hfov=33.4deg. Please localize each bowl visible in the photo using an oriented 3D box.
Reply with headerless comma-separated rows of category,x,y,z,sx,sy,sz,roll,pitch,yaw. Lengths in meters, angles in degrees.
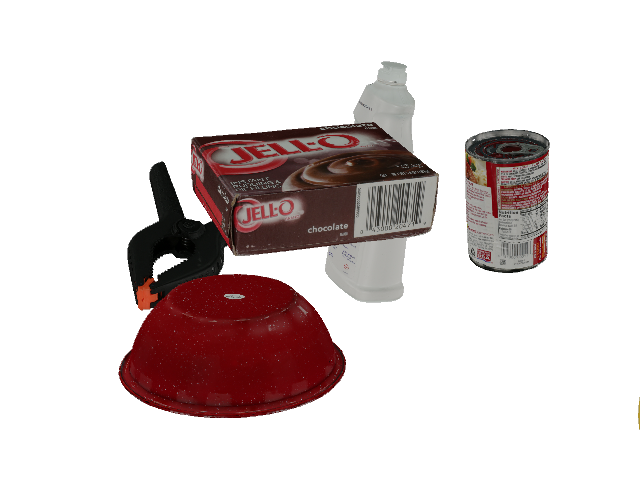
bowl,-0.062,0.064,0.753,0.162,0.055,0.162,0,18,0

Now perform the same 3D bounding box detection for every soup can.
soup can,0.155,-0.033,0.882,0.068,0.102,0.068,-5,25,2

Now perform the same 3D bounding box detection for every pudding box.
pudding box,-0.006,-0.031,0.574,0.113,0.039,0.090,-5,26,-19

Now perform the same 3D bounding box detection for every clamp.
clamp,-0.139,-0.007,1.067,0.165,0.036,0.209,20,40,17

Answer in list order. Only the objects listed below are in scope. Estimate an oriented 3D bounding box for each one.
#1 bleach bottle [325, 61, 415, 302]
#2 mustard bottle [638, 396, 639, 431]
bleach bottle,0.064,-0.066,1.160,0.068,0.251,0.103,-2,23,-28
mustard bottle,0.209,0.099,0.528,0.096,0.058,0.191,3,39,9
